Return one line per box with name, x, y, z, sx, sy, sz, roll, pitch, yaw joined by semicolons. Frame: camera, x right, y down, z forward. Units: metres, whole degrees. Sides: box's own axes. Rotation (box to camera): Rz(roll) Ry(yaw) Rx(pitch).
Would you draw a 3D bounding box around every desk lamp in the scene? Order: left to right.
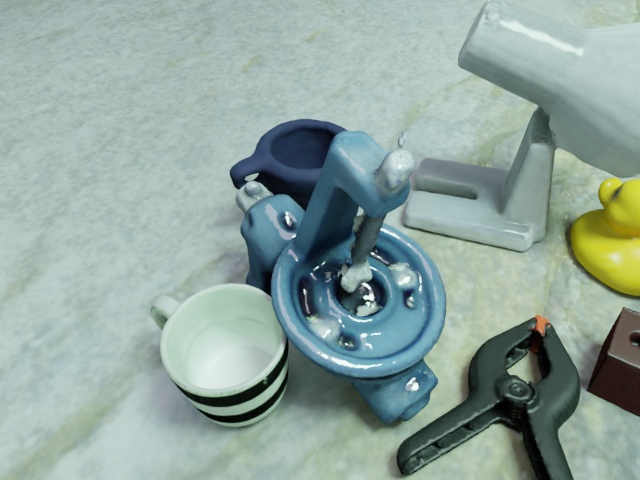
desk lamp;0.188;-0.095;0.498;0.203;0.214;0.118;12;46;12

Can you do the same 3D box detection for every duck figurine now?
duck figurine;0.275;-0.010;0.503;0.077;0.086;0.104;-12;46;-12

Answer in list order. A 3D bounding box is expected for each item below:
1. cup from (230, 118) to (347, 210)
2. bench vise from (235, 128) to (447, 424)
cup;-0.023;-0.049;0.538;0.118;0.095;0.091;-18;48;-17
bench vise;-0.003;0.008;0.392;0.206;0.220;0.122;25;50;24
